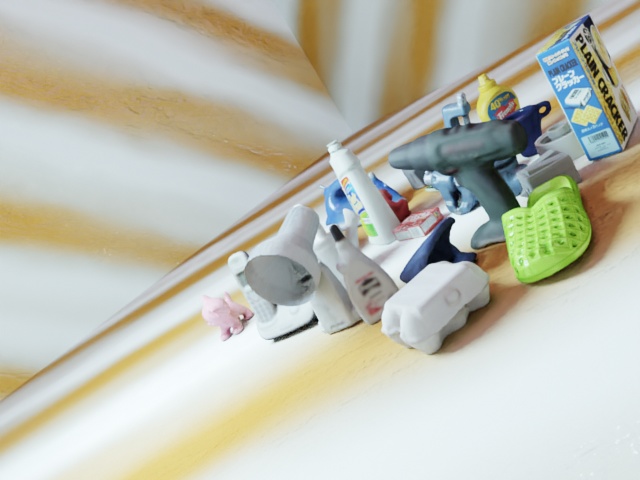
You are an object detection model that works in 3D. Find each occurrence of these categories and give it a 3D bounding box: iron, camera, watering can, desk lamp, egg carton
[{"bbox_3d":[0.105,-0.123,1.543,0.257,0.141,0.119,-20,18,46],"label":"iron"},{"bbox_3d":[0.303,-0.220,1.516,0.143,0.101,0.136,-41,15,-33],"label":"camera"},{"bbox_3d":[0.010,0.004,1.173,0.173,0.194,0.100,-42,15,-34],"label":"watering can"},{"bbox_3d":[-0.012,0.057,0.984,0.117,0.214,0.203,-24,15,34],"label":"desk lamp"},{"bbox_3d":[0.157,0.088,0.780,0.150,0.069,0.107,-38,13,-21],"label":"egg carton"}]

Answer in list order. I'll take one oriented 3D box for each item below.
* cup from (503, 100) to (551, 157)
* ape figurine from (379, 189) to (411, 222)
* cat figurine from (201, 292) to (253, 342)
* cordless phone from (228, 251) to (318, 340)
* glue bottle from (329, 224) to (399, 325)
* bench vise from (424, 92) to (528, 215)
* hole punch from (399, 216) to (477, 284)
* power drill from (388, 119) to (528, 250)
[{"bbox_3d":[0.449,-0.234,1.222,0.117,0.095,0.091,-30,13,13],"label":"cup"},{"bbox_3d":[0.163,-0.081,1.358,0.076,0.092,0.077,-41,15,-31],"label":"ape figurine"},{"bbox_3d":[-0.226,0.164,1.324,0.067,0.118,0.128,-28,14,21],"label":"cat figurine"},{"bbox_3d":[-0.090,0.092,1.108,0.147,0.185,0.094,-27,14,25],"label":"cordless phone"},{"bbox_3d":[0.062,0.049,0.923,0.078,0.173,0.037,-34,13,-6],"label":"glue bottle"},{"bbox_3d":[0.268,-0.158,1.094,0.207,0.220,0.122,-25,15,33],"label":"bench vise"},{"bbox_3d":[0.176,0.028,0.912,0.100,0.091,0.109,-20,18,46],"label":"hole punch"},{"bbox_3d":[0.244,-0.094,0.934,0.229,0.208,0.076,-21,17,42],"label":"power drill"}]
